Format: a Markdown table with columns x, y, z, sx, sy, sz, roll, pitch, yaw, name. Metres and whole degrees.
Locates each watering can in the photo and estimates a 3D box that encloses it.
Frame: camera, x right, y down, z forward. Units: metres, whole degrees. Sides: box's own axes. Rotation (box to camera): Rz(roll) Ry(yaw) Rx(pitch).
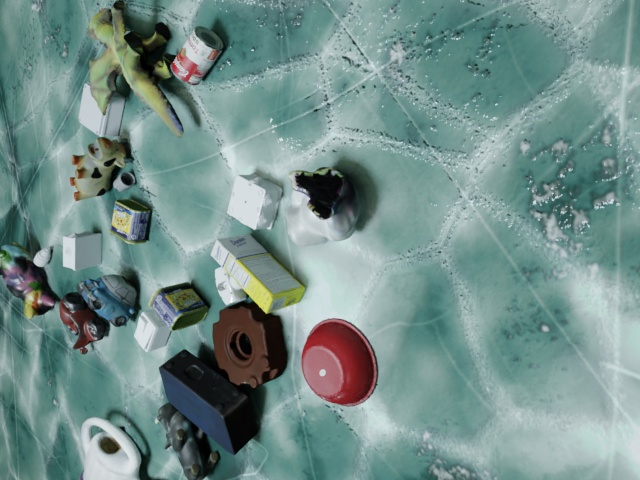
| x | y | z | sx | sy | sz | roll | pitch | yaw | name |
| --- | --- | --- | --- | --- | --- | --- | --- | --- | --- |
| -0.513 | 0.614 | 1.343 | 0.350 | 0.105 | 0.221 | 32 | 114 | 21 | watering can |

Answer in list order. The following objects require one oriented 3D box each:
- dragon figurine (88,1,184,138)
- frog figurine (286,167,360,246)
| x | y | z | sx | sy | sz | roll | pitch | yaw | name |
| --- | --- | --- | --- | --- | --- | --- | --- | --- | --- |
| -0.441 | -0.372 | 1.176 | 0.240 | 0.122 | 0.414 | -27 | 77 | 37 | dragon figurine |
| 0.003 | -0.045 | 0.896 | 0.138 | 0.124 | 0.156 | 36 | 152 | 20 | frog figurine |
